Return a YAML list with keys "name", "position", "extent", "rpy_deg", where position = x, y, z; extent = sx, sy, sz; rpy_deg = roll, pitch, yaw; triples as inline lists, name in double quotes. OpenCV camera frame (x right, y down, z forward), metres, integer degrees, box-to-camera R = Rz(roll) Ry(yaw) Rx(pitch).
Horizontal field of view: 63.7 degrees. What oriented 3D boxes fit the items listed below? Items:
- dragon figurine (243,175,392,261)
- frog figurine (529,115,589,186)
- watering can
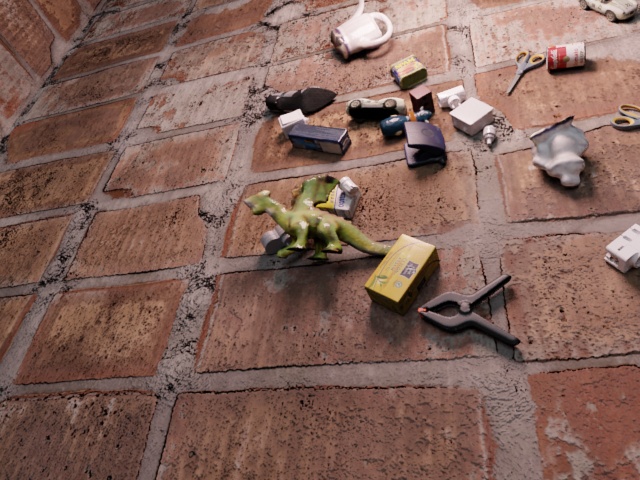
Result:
- name: "dragon figurine"
  position: [0.004, -0.067, 1.339]
  extent: [0.410, 0.120, 0.247]
  rpy_deg: [1, 67, 3]
- name: "frog figurine"
  position: [0.601, -0.207, 1.273]
  extent: [0.138, 0.121, 0.160]
  rpy_deg: [-22, 82, -6]
- name: "watering can"
  position: [0.140, -0.804, 1.954]
  extent: [0.224, 0.102, 0.355]
  rpy_deg: [-25, 47, 2]
